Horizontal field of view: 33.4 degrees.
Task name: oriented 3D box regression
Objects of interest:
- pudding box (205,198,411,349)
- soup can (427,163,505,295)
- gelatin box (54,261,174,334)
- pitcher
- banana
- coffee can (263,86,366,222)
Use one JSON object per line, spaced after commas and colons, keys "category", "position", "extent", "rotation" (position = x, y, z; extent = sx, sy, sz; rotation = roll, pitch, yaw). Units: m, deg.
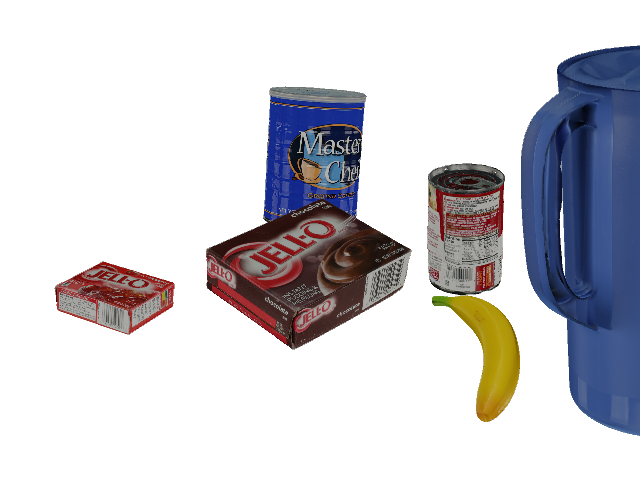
{"category": "pudding box", "position": [-0.008, 0.020, 0.730], "extent": [0.113, 0.039, 0.090], "rotation": [-24, 43, -39]}
{"category": "soup can", "position": [0.131, -0.010, 0.960], "extent": [0.068, 0.102, 0.068], "rotation": [-2, 24, 1]}
{"category": "gelatin box", "position": [-0.197, 0.053, 1.026], "extent": [0.089, 0.030, 0.073], "rotation": [16, 25, 24]}
{"category": "pitcher", "position": [0.209, 0.002, 0.686], "extent": [0.149, 0.243, 0.144], "rotation": [3, 22, 16]}
{"category": "banana", "position": [0.174, 0.114, 1.117], "extent": [0.069, 0.037, 0.198], "rotation": [-24, 33, 5]}
{"category": "coffee can", "position": [-0.007, -0.090, 1.143], "extent": [0.103, 0.140, 0.103], "rotation": [4, 12, -1]}
